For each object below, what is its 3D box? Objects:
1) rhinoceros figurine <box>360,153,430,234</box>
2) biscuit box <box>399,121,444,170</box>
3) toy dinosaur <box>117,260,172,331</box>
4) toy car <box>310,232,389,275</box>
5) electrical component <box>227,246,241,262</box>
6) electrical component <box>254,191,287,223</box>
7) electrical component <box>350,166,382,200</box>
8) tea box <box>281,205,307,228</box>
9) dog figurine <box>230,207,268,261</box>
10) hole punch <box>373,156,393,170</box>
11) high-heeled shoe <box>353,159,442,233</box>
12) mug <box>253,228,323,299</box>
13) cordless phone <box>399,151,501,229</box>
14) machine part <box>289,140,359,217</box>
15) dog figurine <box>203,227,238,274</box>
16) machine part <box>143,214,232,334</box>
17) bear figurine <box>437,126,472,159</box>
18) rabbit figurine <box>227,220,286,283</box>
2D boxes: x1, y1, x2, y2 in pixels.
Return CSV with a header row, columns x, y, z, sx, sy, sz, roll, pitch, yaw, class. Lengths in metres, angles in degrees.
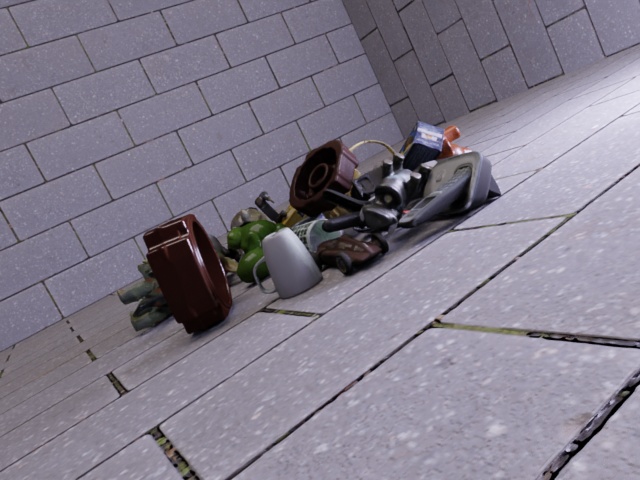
x,y,z,sx,sy,sz,roll,pitch,yaw,class
0.126,-0.080,0.930,0.190,0.073,0.112,-46,-21,-54,rhinoceros figurine
0.200,-0.168,1.158,0.202,0.063,0.059,116,169,-64,biscuit box
-0.387,0.131,1.322,0.192,0.131,0.405,-30,15,-20,toy dinosaur
0.043,0.018,0.925,0.089,0.053,0.202,-25,7,-18,toy car
-0.188,0.020,1.481,0.119,0.047,0.075,-34,51,-31,electrical component
-0.131,-0.084,1.430,0.045,0.102,0.078,-45,25,-1,electrical component
0.124,-0.095,1.150,0.115,0.058,0.134,-22,-30,-12,electrical component
-0.052,-0.070,1.477,0.169,0.068,0.098,-52,17,-15,tea box
-0.183,-0.049,1.391,0.121,0.172,0.191,-6,39,-12,dog figurine
0.211,-0.157,1.426,0.142,0.092,0.116,-21,39,16,hole punch
0.173,-0.085,1.036,0.249,0.086,0.145,-32,-4,41,high-heeled shoe
-0.064,0.039,0.920,0.110,0.107,0.081,-22,8,16,mug
0.190,-0.064,0.891,0.184,0.088,0.147,-34,11,-19,cordless phone
0.006,-0.135,1.198,0.179,0.056,0.179,-32,41,32,machine part
-0.264,0.067,1.352,0.108,0.191,0.219,-45,44,-8,dog figurine
-0.237,0.057,0.999,0.087,0.201,0.201,-24,8,-1,machine part
0.292,-0.185,1.191,0.132,0.120,0.196,-23,10,-7,bear figurine
-0.127,0.037,1.214,0.159,0.121,0.170,-18,29,14,rabbit figurine
